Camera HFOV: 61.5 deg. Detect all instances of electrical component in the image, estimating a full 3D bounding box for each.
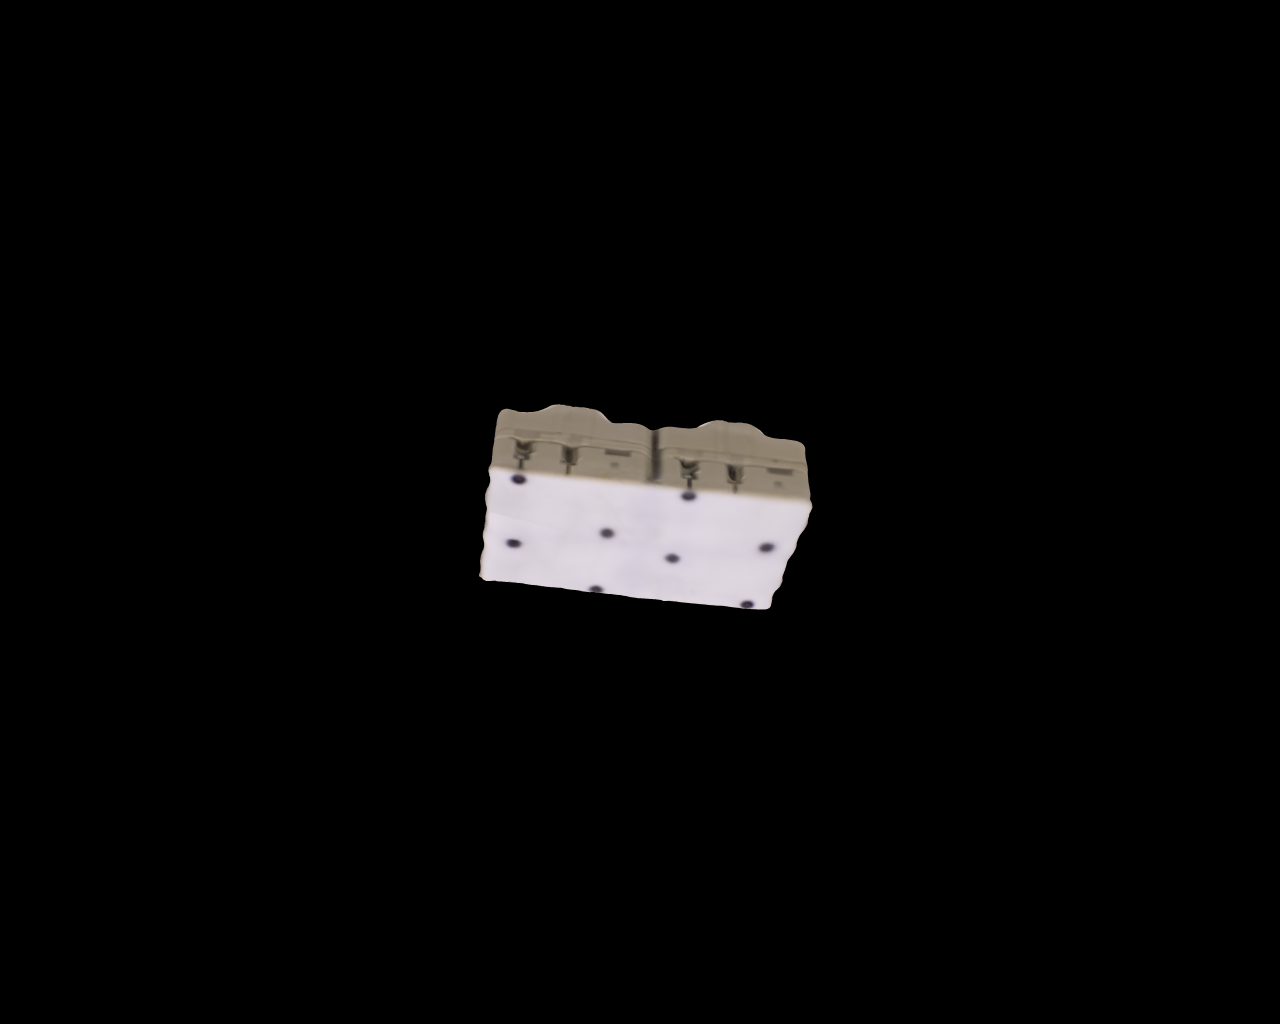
[{"bbox_3d":[0.001,-0.003,0.650,0.186,0.060,0.105,6,-43,-7],"label":"electrical component"}]
